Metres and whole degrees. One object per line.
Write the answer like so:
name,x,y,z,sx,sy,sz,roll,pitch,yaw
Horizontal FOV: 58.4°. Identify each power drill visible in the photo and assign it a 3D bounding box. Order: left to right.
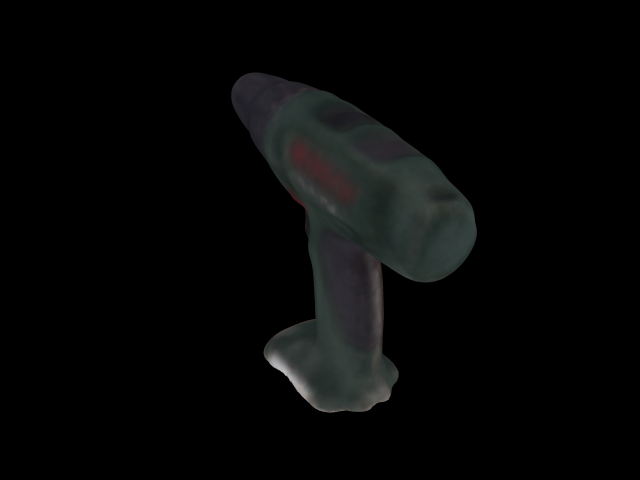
power drill,0.004,0.001,0.400,0.076,0.208,0.228,-17,29,-32
